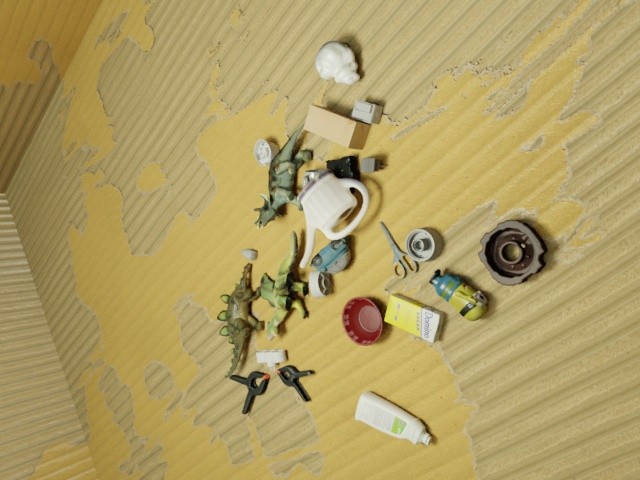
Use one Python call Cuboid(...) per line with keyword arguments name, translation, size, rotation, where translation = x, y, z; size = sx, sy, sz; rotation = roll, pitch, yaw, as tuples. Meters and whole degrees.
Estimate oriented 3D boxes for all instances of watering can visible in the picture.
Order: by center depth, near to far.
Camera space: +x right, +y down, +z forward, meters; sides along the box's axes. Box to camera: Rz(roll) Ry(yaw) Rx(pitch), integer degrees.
Cuboid(name="watering can", translation=(0.005, -0.086, 1.704), size=(0.344, 0.104, 0.227), rotation=(-43, 72, 15))

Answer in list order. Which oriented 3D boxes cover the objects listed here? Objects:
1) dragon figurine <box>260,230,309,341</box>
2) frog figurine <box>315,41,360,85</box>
Cuboid(name="dragon figurine", translation=(-0.158, 0.172, 1.928), size=(0.242, 0.122, 0.412), rotation=(-3, 84, 46))
Cuboid(name="frog figurine", translation=(0.058, -0.583, 1.728), size=(0.136, 0.121, 0.162), rotation=(-28, 62, 16))
